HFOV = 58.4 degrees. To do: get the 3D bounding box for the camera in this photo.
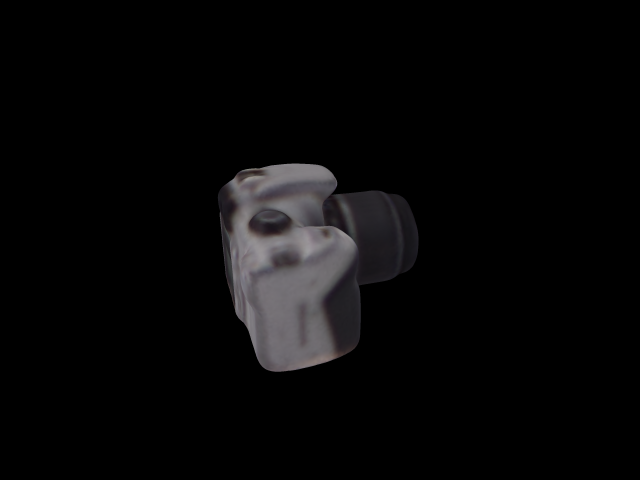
[{"bbox_3d":[0.004,0.001,0.400,0.137,0.101,0.143,-8,28,-16],"label":"camera"}]
